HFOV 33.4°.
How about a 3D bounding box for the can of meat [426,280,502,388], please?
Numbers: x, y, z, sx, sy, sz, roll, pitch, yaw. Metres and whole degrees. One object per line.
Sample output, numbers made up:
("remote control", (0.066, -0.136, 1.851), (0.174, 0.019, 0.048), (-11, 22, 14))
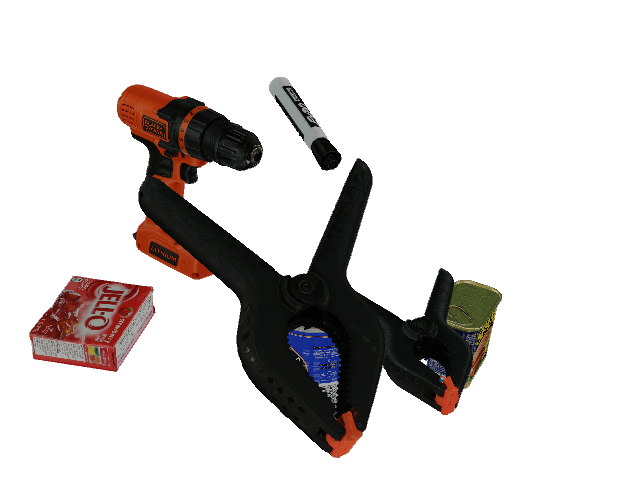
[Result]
("can of meat", (0.158, 0.105, 1.188), (0.057, 0.084, 0.102), (18, 30, 19))

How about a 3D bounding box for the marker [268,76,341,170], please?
("marker", (-0.013, -0.095, 0.867), (0.020, 0.020, 0.121), (0, 38, -28))

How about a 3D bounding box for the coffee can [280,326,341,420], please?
("coffee can", (-0.007, 0.169, 1.483), (0.103, 0.140, 0.103), (1, 16, 0))

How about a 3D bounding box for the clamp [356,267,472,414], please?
("clamp", (0.093, 0.082, 0.950), (0.120, 0.039, 0.172), (-18, 44, -17))

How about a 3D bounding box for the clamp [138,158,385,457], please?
("clamp", (-0.025, 0.035, 0.673), (0.164, 0.210, 0.036), (-1, -32, -19))

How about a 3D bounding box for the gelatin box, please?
("gelatin box", (-0.186, 0.066, 0.878), (0.073, 0.030, 0.089), (7, 33, 12))

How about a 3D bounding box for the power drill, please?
("power drill", (-0.135, -0.056, 1.111), (0.185, 0.188, 0.057), (26, 37, 32))
